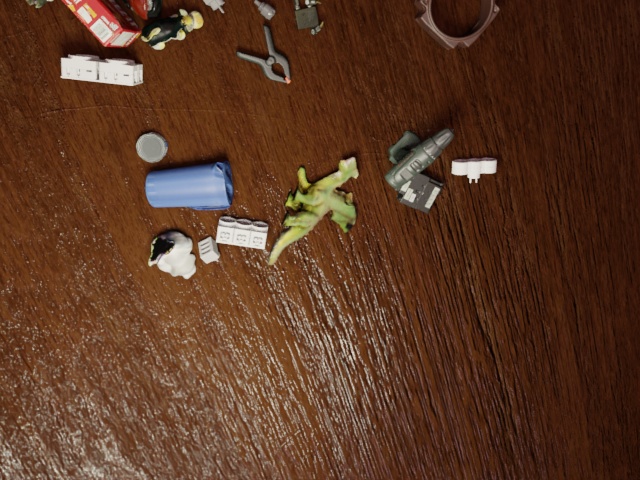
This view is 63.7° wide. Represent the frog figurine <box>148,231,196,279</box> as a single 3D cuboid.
[{"bbox_3d":[-0.451,0.048,1.630,0.137,0.124,0.157,-49,142,5],"label":"frog figurine"}]

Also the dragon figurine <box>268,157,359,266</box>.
[{"bbox_3d":[0.005,-0.081,1.607,0.242,0.124,0.405,15,109,-18],"label":"dragon figurine"}]
